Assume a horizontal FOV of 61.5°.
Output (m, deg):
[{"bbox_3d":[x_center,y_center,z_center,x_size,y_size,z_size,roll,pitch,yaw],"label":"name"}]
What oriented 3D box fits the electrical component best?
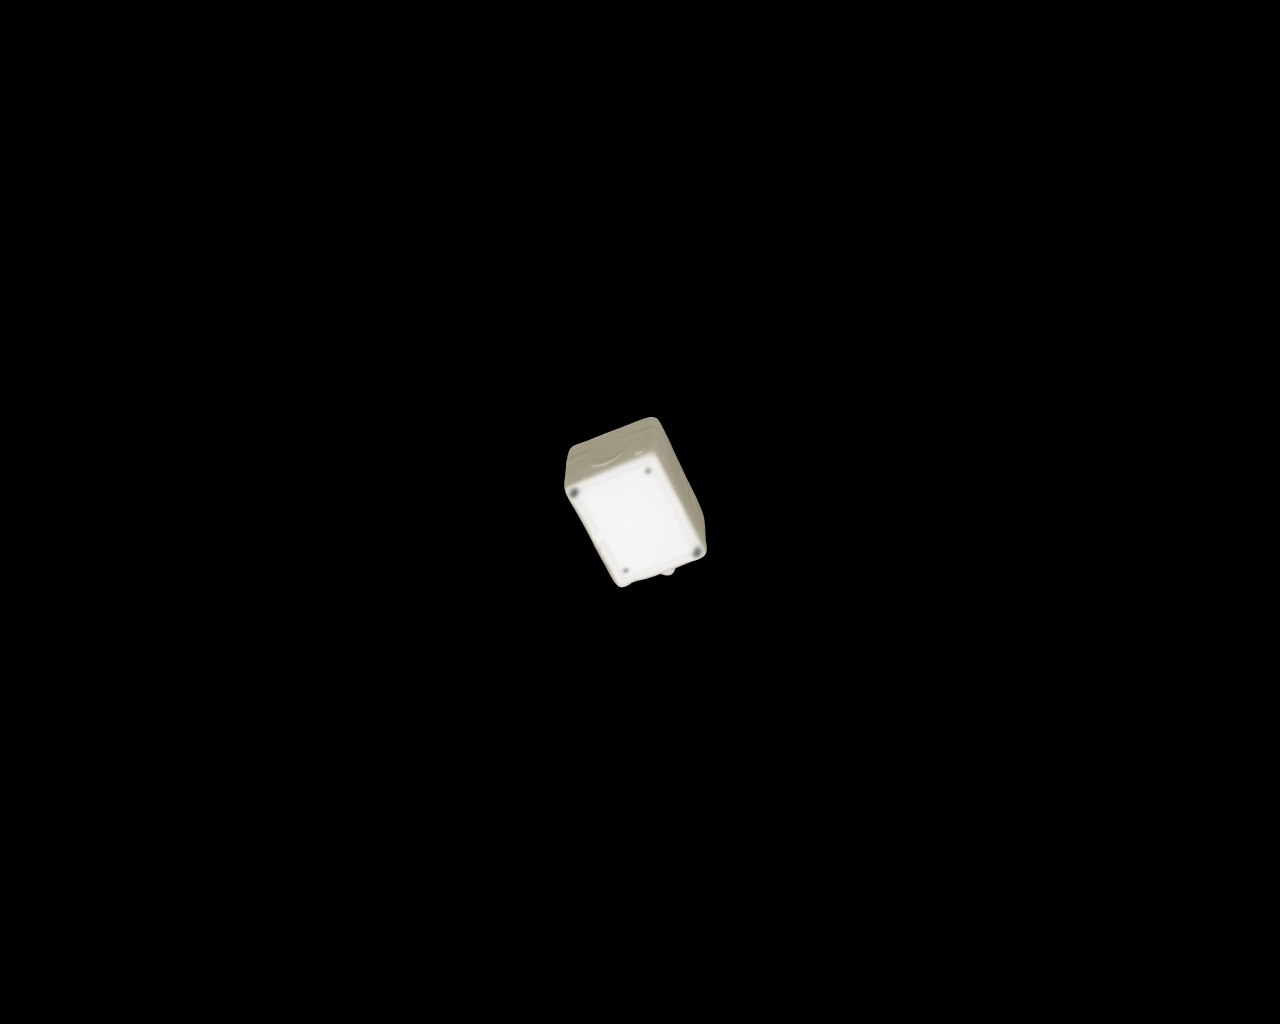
[{"bbox_3d":[0.001,-0.003,0.650,0.062,0.096,0.061,-21,28,12],"label":"electrical component"}]
